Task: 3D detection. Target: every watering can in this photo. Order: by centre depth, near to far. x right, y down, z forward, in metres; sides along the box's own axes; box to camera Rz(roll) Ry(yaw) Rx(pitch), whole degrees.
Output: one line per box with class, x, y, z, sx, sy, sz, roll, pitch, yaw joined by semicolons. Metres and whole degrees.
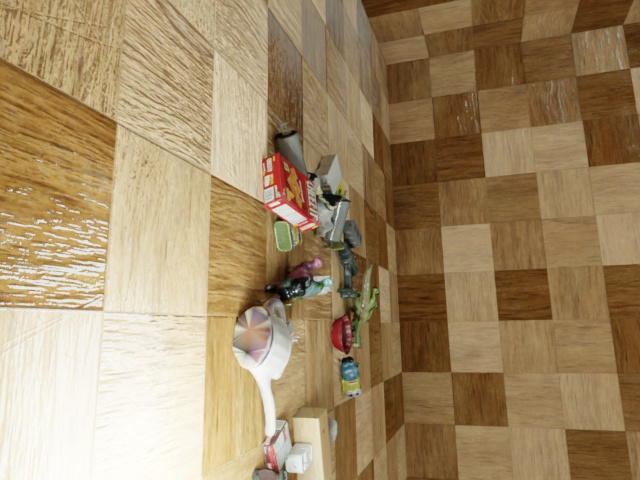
watering can;-0.139;0.310;1.317;0.220;0.104;0.354;52;37;-59

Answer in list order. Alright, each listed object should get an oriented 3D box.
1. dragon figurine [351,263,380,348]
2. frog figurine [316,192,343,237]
dragon figurine;0.179;0.320;2.261;0.248;0.122;0.400;-65;159;-48
frog figurine;0.006;-0.098;1.948;0.141;0.122;0.156;-85;-162;-54
